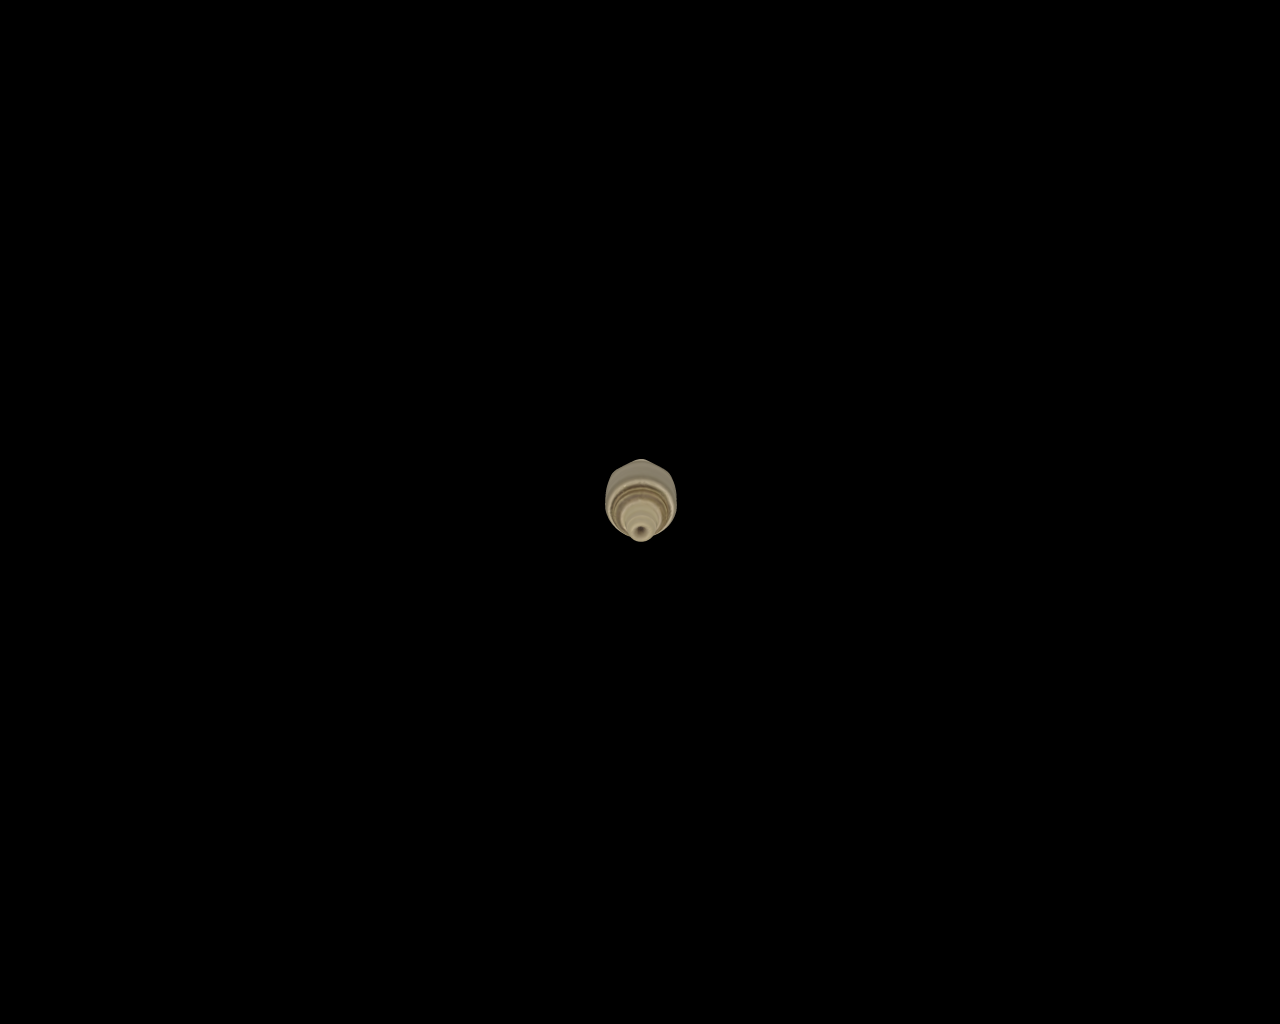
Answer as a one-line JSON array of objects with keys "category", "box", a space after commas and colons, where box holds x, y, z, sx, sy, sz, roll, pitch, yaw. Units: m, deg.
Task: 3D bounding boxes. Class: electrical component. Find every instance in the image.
[{"category": "electrical component", "box": [0.001, -0.003, 0.650, 0.043, 0.043, 0.062, 0, 29, 0]}]
